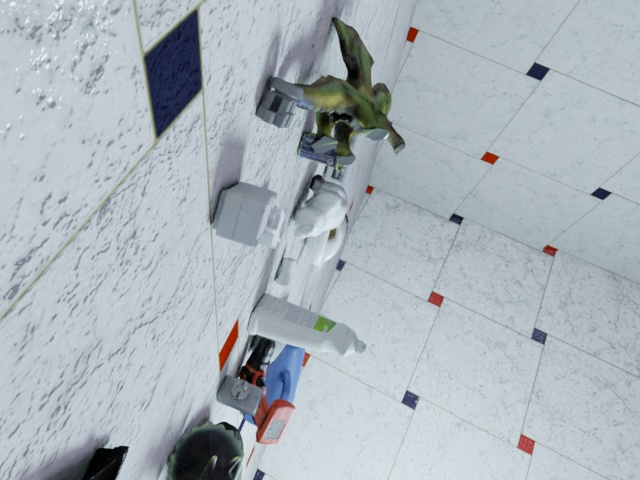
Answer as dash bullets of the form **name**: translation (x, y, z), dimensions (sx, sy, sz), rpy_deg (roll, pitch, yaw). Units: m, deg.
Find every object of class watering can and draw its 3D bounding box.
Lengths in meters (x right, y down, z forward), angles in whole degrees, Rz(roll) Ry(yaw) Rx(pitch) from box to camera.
- **watering can**: translation (0.007, 0.024, 1.519), dimensions (0.226, 0.104, 0.344), rpy_deg (-49, 156, -76)

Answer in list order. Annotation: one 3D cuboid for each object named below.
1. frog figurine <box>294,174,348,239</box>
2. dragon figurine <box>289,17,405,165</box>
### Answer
- **frog figurine**: translation (0.004, -0.061, 1.204), dimensions (0.135, 0.122, 0.163), rpy_deg (-52, -165, 29)
- **dragon figurine**: translation (0.043, -0.275, 0.906), dimensions (0.407, 0.121, 0.246), rpy_deg (22, 57, -58)
